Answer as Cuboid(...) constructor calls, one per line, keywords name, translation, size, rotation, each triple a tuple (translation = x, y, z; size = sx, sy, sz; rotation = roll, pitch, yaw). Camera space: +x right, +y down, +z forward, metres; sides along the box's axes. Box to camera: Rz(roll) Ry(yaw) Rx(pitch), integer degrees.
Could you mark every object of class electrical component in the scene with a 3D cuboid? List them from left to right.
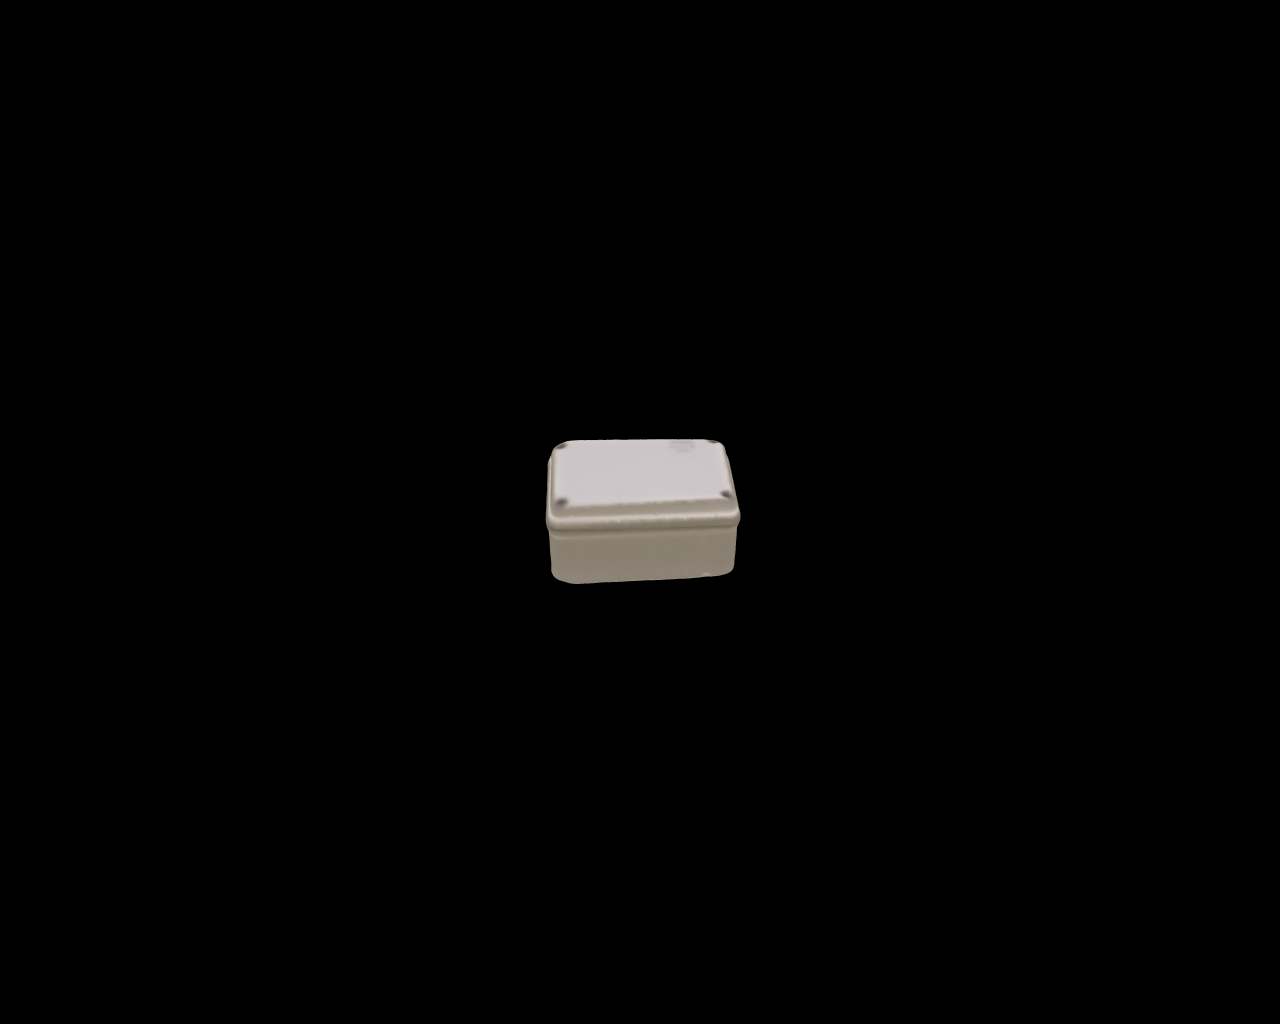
Cuboid(name="electrical component", translation=(0.001, -0.003, 0.650), size=(0.113, 0.057, 0.078), rotation=(-2, 36, -2))
